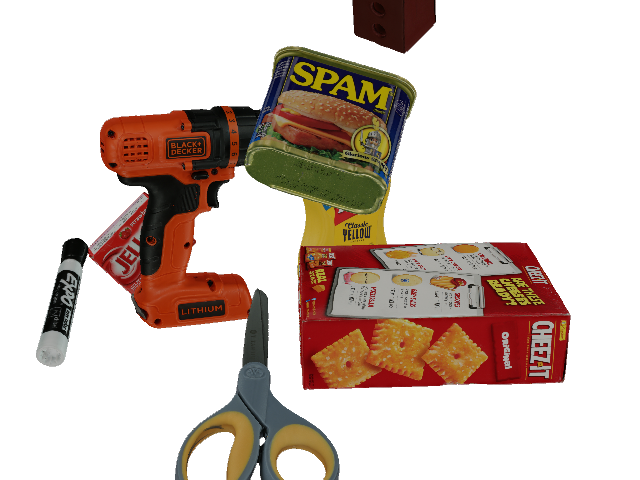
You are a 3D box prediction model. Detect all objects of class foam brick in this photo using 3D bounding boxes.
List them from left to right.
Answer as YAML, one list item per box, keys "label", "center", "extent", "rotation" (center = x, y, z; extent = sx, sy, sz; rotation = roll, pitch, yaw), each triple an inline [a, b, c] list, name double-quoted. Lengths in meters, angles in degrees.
- label: "foam brick"
  center: [0.060, -0.203, 0.872]
  extent: [0.053, 0.051, 0.078]
  rotation: [25, -33, 25]

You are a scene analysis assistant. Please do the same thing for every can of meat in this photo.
- label: "can of meat"
  center: [0.006, -0.074, 0.725]
  extent: [0.102, 0.084, 0.057]
  rotation: [17, -28, 0]

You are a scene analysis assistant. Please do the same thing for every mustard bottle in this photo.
- label: "mustard bottle"
  center: [0.026, -0.046, 1.086]
  extent: [0.096, 0.192, 0.058]
  rotation: [-7, 19, -27]

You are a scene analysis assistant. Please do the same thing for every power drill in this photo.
- label: "power drill"
  center: [-0.095, -0.023, 0.923]
  extent: [0.184, 0.188, 0.057]
  rotation: [-5, 19, -18]

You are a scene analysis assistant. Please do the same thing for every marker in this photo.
- label: "marker"
  center: [-0.178, 0.039, 0.741]
  extent: [0.020, 0.020, 0.121]
  rotation: [0, 38, -2]

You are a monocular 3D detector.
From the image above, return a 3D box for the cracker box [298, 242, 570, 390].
- label: "cracker box"
  center: [0.088, 0.062, 0.919]
  extent: [0.213, 0.072, 0.164]
  rotation: [-1, 21, -2]

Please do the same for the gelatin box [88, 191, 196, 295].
- label: "gelatin box"
  center: [-0.186, 0.007, 1.112]
  extent: [0.073, 0.089, 0.030]
  rotation: [47, -6, -28]

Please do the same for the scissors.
- label: "scissors"
  center: [-0.022, 0.091, 0.625]
  extent: [0.096, 0.016, 0.201]
  rotation: [11, 32, 11]
